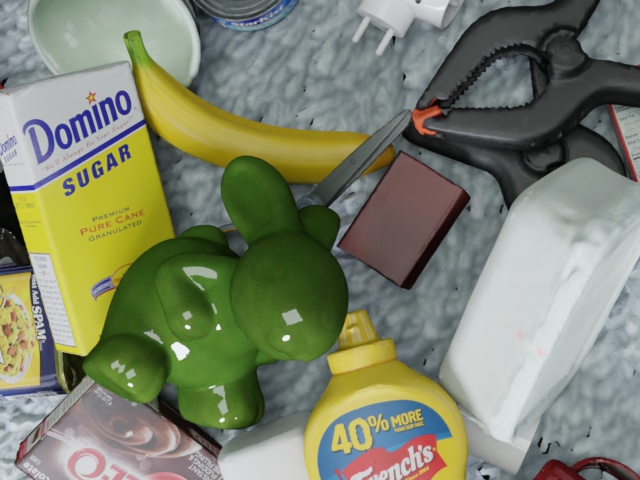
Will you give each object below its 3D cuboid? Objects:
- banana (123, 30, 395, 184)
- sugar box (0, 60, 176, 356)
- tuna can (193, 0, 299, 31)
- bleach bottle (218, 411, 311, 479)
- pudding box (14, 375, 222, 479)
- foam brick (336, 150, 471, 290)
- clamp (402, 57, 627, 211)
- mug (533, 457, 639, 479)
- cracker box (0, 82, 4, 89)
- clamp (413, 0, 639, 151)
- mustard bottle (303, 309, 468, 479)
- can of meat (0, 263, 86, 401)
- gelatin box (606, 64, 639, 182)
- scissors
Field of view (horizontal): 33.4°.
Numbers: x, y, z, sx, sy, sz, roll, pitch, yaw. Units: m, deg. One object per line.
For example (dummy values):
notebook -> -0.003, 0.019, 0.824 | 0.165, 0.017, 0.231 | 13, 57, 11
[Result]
banana -> -0.050, -0.074, 0.728 | 0.197, 0.070, 0.037 | 22, 51, -3
sugar box -> -0.150, -0.022, 0.706 | 0.048, 0.093, 0.176 | 4, 112, 49
tuna can -> -0.053, -0.192, 0.754 | 0.086, 0.033, 0.086 | -1, 85, 12
bleach bottle -> 0.008, 0.241, 0.683 | 0.068, 0.102, 0.251 | -21, 88, 0
pudding box -> -0.132, 0.146, 0.720 | 0.113, 0.039, 0.090 | 43, 94, -16
foam brick -> 0.056, -0.013, 0.707 | 0.051, 0.053, 0.078 | 34, 92, 13
clamp -> 0.149, -0.064, 0.700 | 0.171, 0.039, 0.120 | 43, 98, 11
mug -> 0.159, 0.182, 0.658 | 0.081, 0.093, 0.117 | 37, 63, 17
cracker box -> -0.346, -0.122, 0.763 | 0.164, 0.072, 0.214 | -46, 59, 5
clamp -> 0.154, -0.125, 0.672 | 0.210, 0.036, 0.164 | -17, 78, 7
mustard bottle -> 0.042, 0.135, 0.625 | 0.096, 0.058, 0.191 | -15, 83, 4
can of meat -> -0.208, 0.064, 0.756 | 0.084, 0.057, 0.102 | -7, 84, 13
gelatin box -> 0.228, -0.074, 0.687 | 0.073, 0.030, 0.089 | -19, 83, 11
scissors -> -0.005, 0.001, 0.718 | 0.202, 0.016, 0.096 | -27, 88, 22
